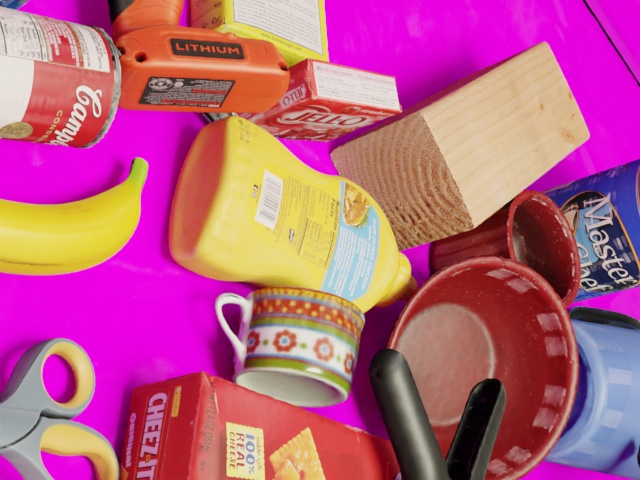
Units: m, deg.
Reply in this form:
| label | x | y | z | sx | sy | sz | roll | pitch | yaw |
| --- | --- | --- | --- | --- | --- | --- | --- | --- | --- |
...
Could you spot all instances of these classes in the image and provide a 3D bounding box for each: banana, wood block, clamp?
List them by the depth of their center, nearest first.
| label | x | y | z | sx | sy | sz | roll | pitch | yaw |
| --- | --- | --- | --- | --- | --- | --- | --- | --- | --- |
| banana | -0.166 | -0.014 | 0.550 | 0.197 | 0.037 | 0.070 | 2 | 55 | -47 |
| clamp | 0.080 | 0.151 | 0.637 | 0.120 | 0.039 | 0.171 | 6 | 74 | -41 |
| wood block | 0.113 | -0.074 | 0.820 | 0.205 | 0.091 | 0.090 | -33 | 100 | -47 |

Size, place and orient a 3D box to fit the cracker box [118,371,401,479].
| label | x | y | z | sx | sy | sz | roll | pitch | yaw |
| --- | --- | --- | --- | --- | --- | --- | --- | --- | --- |
| cracker box | -0.016 | 0.184 | 0.601 | 0.213 | 0.072 | 0.164 | 27 | 57 | -38 |

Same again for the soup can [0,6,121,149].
| label | x | y | z | sx | sy | sz | roll | pitch | yaw |
| --- | --- | --- | --- | --- | --- | --- | --- | --- | --- |
| soup can | -0.164 | -0.085 | 0.552 | 0.102 | 0.069 | 0.068 | 2 | 74 | -45 |

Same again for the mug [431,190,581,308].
| label | x | y | z | sx | sy | sz | roll | pitch | yaw |
| --- | --- | --- | --- | --- | --- | --- | --- | --- | --- |
| mug | 0.143 | 0.008 | 0.826 | 0.093 | 0.082 | 0.117 | 42 | 49 | -27 |

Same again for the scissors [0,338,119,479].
| label | x | y | z | sx | sy | sz | roll | pitch | yaw |
| --- | --- | --- | --- | --- | --- | --- | --- | --- | --- |
| scissors | -0.153 | 0.070 | 0.493 | 0.201 | 0.016 | 0.096 | 48 | 29 | -54 |

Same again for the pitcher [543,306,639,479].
| label | x | y | z | sx | sy | sz | roll | pitch | yaw |
| --- | --- | --- | --- | --- | --- | --- | --- | --- | --- |
| pitcher | 0.249 | 0.125 | 0.871 | 0.242 | 0.149 | 0.145 | 15 | 82 | -39 |

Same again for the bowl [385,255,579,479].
| label | x | y | z | sx | sy | sz | roll | pitch | yaw |
| --- | --- | --- | --- | --- | --- | --- | --- | --- | --- |
| bowl | 0.101 | 0.090 | 0.747 | 0.161 | 0.055 | 0.162 | -1 | 92 | -27 |

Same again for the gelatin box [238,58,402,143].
| label | x | y | z | sx | sy | sz | roll | pitch | yaw |
| --- | --- | --- | --- | --- | --- | --- | --- | --- | --- |
| gelatin box | -0.001 | -0.091 | 0.719 | 0.089 | 0.073 | 0.030 | 1 | 76 | -46 |

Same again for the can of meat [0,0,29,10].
| label | x | y | z | sx | sy | sz | roll | pitch | yaw |
| --- | --- | --- | --- | --- | --- | --- | --- | --- | --- |
| can of meat | -0.172 | -0.179 | 0.566 | 0.102 | 0.084 | 0.057 | 43 | 48 | -26 |

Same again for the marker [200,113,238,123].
| label | x | y | z | sx | sy | sz | roll | pitch | yaw |
| --- | --- | --- | --- | --- | --- | --- | --- | --- | --- |
| marker | -0.075 | -0.093 | 0.683 | 0.121 | 0.020 | 0.020 | 48 | 46 | -22 |

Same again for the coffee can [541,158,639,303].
| label | x | y | z | sx | sy | sz | roll | pitch | yaw |
| --- | --- | --- | --- | --- | --- | --- | --- | --- | --- |
| coffee can | 0.239 | -0.006 | 0.887 | 0.102 | 0.141 | 0.103 | 19 | 62 | -41 |

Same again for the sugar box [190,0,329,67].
| label | x | y | z | sx | sy | sz | roll | pitch | yaw |
| --- | --- | --- | --- | --- | --- | --- | --- | --- | --- |
| sugar box | -0.045 | -0.202 | 0.738 | 0.093 | 0.048 | 0.176 | 14 | 62 | -42 |

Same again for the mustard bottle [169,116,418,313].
| label | x | y | z | sx | sy | sz | roll | pitch | yaw |
| --- | --- | --- | --- | --- | --- | --- | --- | --- | --- |
| mustard bottle | -0.005 | 0.001 | 0.691 | 0.191 | 0.058 | 0.096 | 26 | 64 | -37 |

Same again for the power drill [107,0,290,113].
| label | x | y | z | sx | sy | sz | roll | pitch | yaw |
| --- | --- | --- | --- | --- | --- | --- | --- | --- | --- |
| power drill | -0.068 | -0.170 | 0.646 | 0.184 | 0.057 | 0.187 | -3 | 69 | -19 |
